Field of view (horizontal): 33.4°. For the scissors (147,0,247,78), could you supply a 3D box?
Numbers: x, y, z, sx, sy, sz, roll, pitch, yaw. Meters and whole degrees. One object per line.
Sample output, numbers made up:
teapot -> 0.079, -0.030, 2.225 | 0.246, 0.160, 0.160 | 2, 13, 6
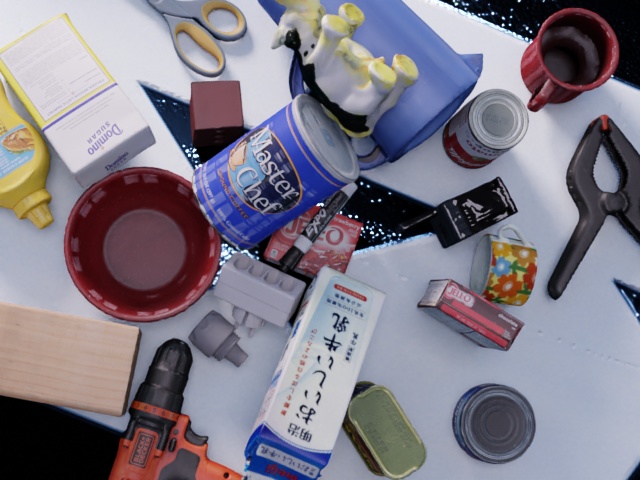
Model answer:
scissors -> -0.160, -0.270, 1.171 | 0.096, 0.016, 0.202 | -38, 91, -13

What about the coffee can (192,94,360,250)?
coffee can -> -0.045, -0.068, 1.088 | 0.140, 0.102, 0.103 | -33, 87, 22

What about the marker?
marker -> -0.003, -0.015, 1.127 | 0.020, 0.020, 0.121 | 38, 79, -1

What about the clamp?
clamp -> 0.335, -0.034, 1.194 | 0.164, 0.036, 0.210 | 3, 83, -7

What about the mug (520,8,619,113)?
mug -> 0.266, -0.190, 1.182 | 0.093, 0.081, 0.117 | 32, 80, -2

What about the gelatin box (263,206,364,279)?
gelatin box -> -0.008, 0.001, 1.150 | 0.089, 0.030, 0.073 | 22, 80, -4

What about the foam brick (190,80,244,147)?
foam brick -> -0.110, -0.133, 1.131 | 0.053, 0.078, 0.051 | -4, 82, -8

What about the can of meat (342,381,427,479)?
can of meat -> 0.063, 0.198, 1.107 | 0.057, 0.084, 0.102 | -32, 88, -10

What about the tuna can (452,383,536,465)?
tuna can -> 0.188, 0.198, 1.148 | 0.086, 0.034, 0.086 | 1, 84, -7

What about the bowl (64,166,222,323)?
bowl -> -0.183, 0.007, 1.115 | 0.162, 0.055, 0.162 | 1, 83, -7

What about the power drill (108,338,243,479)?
power drill -> -0.110, 0.212, 1.099 | 0.187, 0.057, 0.184 | 19, 79, -3

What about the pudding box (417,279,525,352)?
pudding box -> 0.155, 0.077, 1.119 | 0.090, 0.113, 0.039 | 32, 83, -2

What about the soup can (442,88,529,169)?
soup can -> 0.178, -0.119, 1.152 | 0.068, 0.102, 0.068 | 1, 83, -8

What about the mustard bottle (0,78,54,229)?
mustard bottle -> -0.337, -0.093, 1.107 | 0.096, 0.058, 0.191 | -35, 88, -9

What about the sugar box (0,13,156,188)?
sugar box -> -0.256, -0.146, 1.106 | 0.093, 0.048, 0.176 | -34, 72, -9

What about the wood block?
wood block -> -0.289, 0.114, 1.070 | 0.206, 0.091, 0.090 | 11, 82, -6

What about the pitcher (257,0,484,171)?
pitcher -> 0.040, -0.203, 1.138 | 0.243, 0.145, 0.149 | 47, 48, 4
